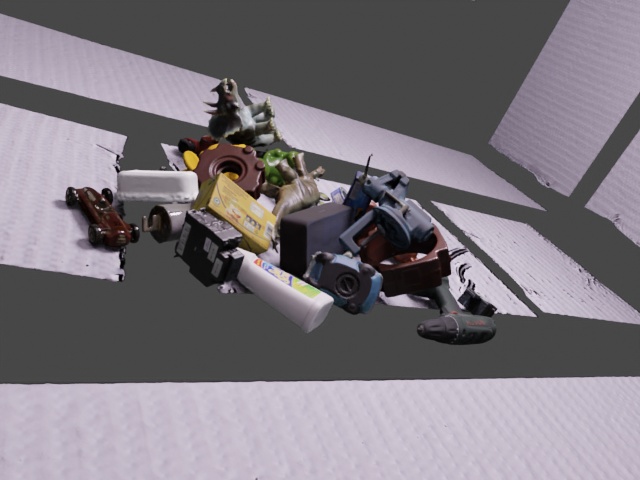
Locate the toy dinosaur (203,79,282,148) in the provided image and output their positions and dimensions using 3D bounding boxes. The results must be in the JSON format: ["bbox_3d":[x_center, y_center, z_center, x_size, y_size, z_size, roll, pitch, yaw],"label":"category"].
[{"bbox_3d":[-0.216,-0.322,1.547,0.192,0.131,0.404,-11,-6,0],"label":"toy dinosaur"}]

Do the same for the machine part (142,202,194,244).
[{"bbox_3d":[-0.270,-0.041,1.131,0.079,0.079,0.243,37,27,25],"label":"machine part"}]

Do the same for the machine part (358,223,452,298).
[{"bbox_3d":[0.199,0.043,1.278,0.201,0.087,0.202,-14,30,3],"label":"machine part"}]

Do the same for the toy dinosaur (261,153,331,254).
[{"bbox_3d":[-0.060,-0.103,1.356,0.198,0.105,0.471,48,30,-3],"label":"toy dinosaur"}]

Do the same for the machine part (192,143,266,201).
[{"bbox_3d":[-0.215,-0.151,1.271,0.179,0.056,0.179,2,59,-3],"label":"machine part"}]

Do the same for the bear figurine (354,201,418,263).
[{"bbox_3d":[0.188,-0.010,1.435,0.196,0.131,0.120,15,30,-7],"label":"bear figurine"}]

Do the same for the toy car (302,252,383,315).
[{"bbox_3d":[0.045,0.089,1.139,0.162,0.109,0.103,21,-5,0],"label":"toy car"}]

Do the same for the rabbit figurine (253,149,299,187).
[{"bbox_3d":[-0.155,-0.211,1.523,0.159,0.121,0.170,28,21,23],"label":"rabbit figurine"}]

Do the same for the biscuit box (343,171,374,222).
[{"bbox_3d":[0.081,-0.070,1.357,0.059,0.202,0.063,23,25,-2],"label":"biscuit box"}]

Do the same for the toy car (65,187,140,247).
[{"bbox_3d":[-0.425,-0.054,1.045,0.089,0.053,0.202,-4,38,-42],"label":"toy car"}]

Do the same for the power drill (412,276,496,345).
[{"bbox_3d":[0.283,0.158,1.240,0.232,0.086,0.207,11,23,-26],"label":"power drill"}]

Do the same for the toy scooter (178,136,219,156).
[{"bbox_3d":[-0.300,-0.249,1.529,0.184,0.075,0.135,25,22,12],"label":"toy scooter"}]

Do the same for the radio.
[{"bbox_3d":[-0.003,-0.004,1.224,0.073,0.131,0.229,12,18,29],"label":"radio"}]

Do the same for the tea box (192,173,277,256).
[{"bbox_3d":[-0.179,-0.048,1.125,0.169,0.068,0.098,40,44,-31],"label":"tea box"}]

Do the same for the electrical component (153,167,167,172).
[{"bbox_3d":[-0.363,-0.135,1.250,0.078,0.045,0.102,-9,29,5],"label":"electrical component"}]

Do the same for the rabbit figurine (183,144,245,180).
[{"bbox_3d":[-0.270,-0.173,1.360,0.162,0.121,0.173,18,44,-8],"label":"rabbit figurine"}]

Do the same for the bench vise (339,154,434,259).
[{"bbox_3d":[0.128,-0.048,1.215,0.224,0.240,0.128,48,-15,10],"label":"bench vise"}]

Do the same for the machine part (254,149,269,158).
[{"bbox_3d":[-0.197,-0.250,1.635,0.139,0.084,0.039,12,52,2],"label":"machine part"}]

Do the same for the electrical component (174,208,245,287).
[{"bbox_3d":[-0.207,0.020,1.020,0.134,0.114,0.058,38,31,21],"label":"electrical component"}]

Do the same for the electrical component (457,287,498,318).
[{"bbox_3d":[0.386,0.157,1.335,0.075,0.047,0.119,43,14,35],"label":"electrical component"}]
